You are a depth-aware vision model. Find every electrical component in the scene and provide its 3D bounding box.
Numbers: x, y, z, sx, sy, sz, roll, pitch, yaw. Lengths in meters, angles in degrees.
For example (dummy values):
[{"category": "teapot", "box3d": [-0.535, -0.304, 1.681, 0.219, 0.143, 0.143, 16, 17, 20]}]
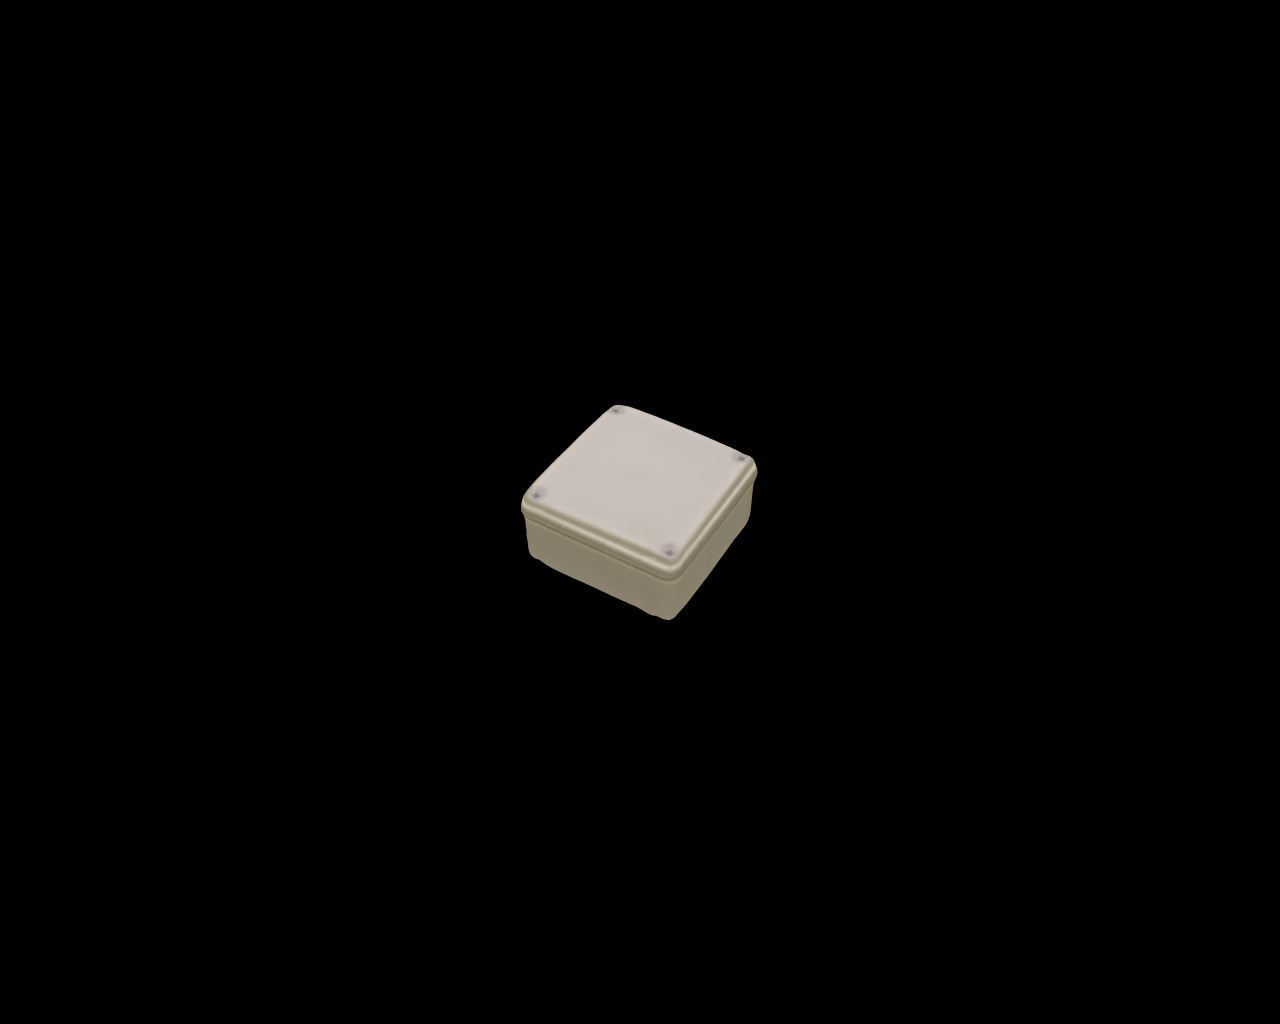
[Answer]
[{"category": "electrical component", "box3d": [0.001, -0.003, 0.650, 0.109, 0.056, 0.109, 24, 50, 22]}]
